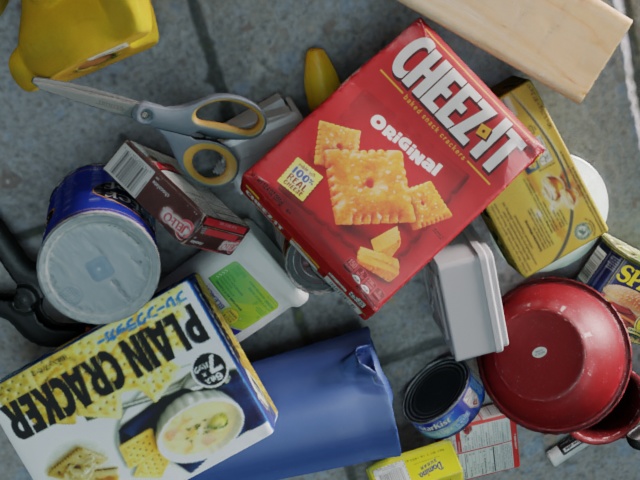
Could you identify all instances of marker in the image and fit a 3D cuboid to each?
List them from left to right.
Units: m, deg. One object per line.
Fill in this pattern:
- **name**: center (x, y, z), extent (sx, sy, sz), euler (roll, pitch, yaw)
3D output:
- **marker**: center (0.310, 0.216, 1.200), extent (0.121, 0.020, 0.020), euler (-33, 113, 3)

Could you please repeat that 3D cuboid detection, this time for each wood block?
- **wood block**: center (0.162, -0.216, 0.965), extent (0.206, 0.091, 0.090), euler (26, 105, -19)

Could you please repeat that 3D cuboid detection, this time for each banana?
- **banana**: center (0.043, -0.097, 1.023), extent (0.197, 0.037, 0.069), euler (40, 82, -23)

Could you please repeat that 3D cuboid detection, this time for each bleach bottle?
- **bleach bottle**: center (-0.139, 0.091, 1.048), extent (0.251, 0.068, 0.102), euler (-38, 109, 8)

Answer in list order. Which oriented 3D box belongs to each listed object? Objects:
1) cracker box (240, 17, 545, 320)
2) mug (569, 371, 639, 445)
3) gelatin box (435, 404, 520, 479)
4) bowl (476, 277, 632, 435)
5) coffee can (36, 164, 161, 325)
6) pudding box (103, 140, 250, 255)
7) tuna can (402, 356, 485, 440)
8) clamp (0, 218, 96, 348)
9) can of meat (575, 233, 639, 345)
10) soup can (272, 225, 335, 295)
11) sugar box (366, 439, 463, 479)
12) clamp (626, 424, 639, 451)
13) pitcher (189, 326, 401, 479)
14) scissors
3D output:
- **cracker box**: center (0.062, -0.062, 0.930), extent (0.213, 0.072, 0.164), euler (-43, 88, -10)
- **mug**: center (0.296, 0.166, 1.144), extent (0.093, 0.081, 0.117), euler (-41, 112, 7)
- **gelatin box**: center (0.172, 0.222, 1.172), extent (0.089, 0.030, 0.073), euler (-12, 114, -5)
- **bowl**: center (0.227, 0.116, 1.074), extent (0.162, 0.055, 0.162), euler (-3, 82, 26)
- **coffee can**: center (-0.197, 0.000, 0.958), extent (0.102, 0.140, 0.103), euler (-3, 112, -9)
- **pudding box**: center (-0.127, -0.036, 0.957), extent (0.114, 0.090, 0.039), euler (44, 99, 22)
- **tuna can**: center (0.129, 0.165, 1.111), extent (0.086, 0.086, 0.033), euler (-41, 114, 7)
- **clamp**: center (-0.276, 0.041, 1.004), extent (0.171, 0.039, 0.120), euler (19, 110, -4)
- **can of meat**: center (0.318, 0.053, 1.119), extent (0.102, 0.057, 0.084), euler (25, 107, -18)
- **soup can**: center (-0.007, 0.001, 1.014), extent (0.068, 0.102, 0.068), euler (-3, 112, -9)
- **sugar box**: center (0.106, 0.284, 1.137), extent (0.093, 0.048, 0.176), euler (-17, 138, -3)
- **clamp**: center (0.395, 0.174, 1.144), extent (0.209, 0.036, 0.164), euler (40, 73, -44)
- **pitcher**: center (-0.045, 0.185, 1.075), extent (0.243, 0.145, 0.149), euler (-14, 101, -1)
- **scissors**: center (-0.145, -0.091, 0.915), extent (0.201, 0.016, 0.096), euler (-1, 117, -19)
